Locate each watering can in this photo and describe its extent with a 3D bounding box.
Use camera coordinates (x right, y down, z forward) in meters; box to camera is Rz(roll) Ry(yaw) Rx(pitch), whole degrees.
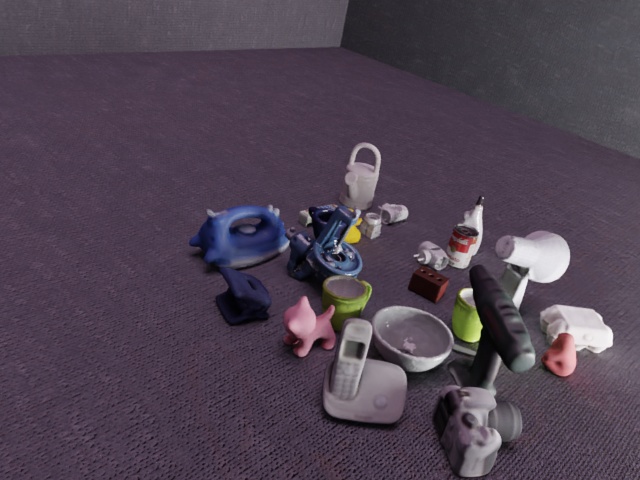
[{"bbox_3d":[0.123,-0.192,1.699,0.101,0.194,0.173,11,29,-1],"label":"watering can"}]

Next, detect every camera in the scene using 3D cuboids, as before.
[{"bbox_3d":[0.278,0.312,0.972,0.137,0.101,0.143,5,30,-11],"label":"camera"}]

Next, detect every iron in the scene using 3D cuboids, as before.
[{"bbox_3d":[-0.171,-0.026,1.357,0.259,0.141,0.118,-13,37,-37],"label":"iron"}]

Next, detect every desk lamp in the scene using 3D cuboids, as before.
[{"bbox_3d":[0.452,0.080,1.325,0.204,0.213,0.117,-6,34,-28],"label":"desk lamp"}]

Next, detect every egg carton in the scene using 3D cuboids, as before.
[{"bbox_3d":[0.581,0.203,1.304,0.150,0.069,0.107,7,30,-8],"label":"egg carton"}]

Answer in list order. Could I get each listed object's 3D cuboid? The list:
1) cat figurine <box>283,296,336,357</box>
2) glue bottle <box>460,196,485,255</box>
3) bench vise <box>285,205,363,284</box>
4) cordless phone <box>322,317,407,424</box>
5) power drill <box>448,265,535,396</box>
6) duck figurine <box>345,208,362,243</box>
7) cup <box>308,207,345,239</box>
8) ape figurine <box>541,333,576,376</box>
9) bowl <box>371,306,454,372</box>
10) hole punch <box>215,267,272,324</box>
[{"bbox_3d":[-0.023,0.160,1.109,0.128,0.118,0.067,-11,36,-35],"label":"cat figurine"},{"bbox_3d":[0.417,-0.045,1.571,0.078,0.173,0.037,20,30,15],"label":"glue bottle"},{"bbox_3d":[0.008,0.010,1.279,0.207,0.220,0.122,17,30,10],"label":"bench vise"},{"bbox_3d":[0.084,0.220,0.975,0.147,0.185,0.094,8,29,-7],"label":"cordless phone"},{"bbox_3d":[0.316,0.189,1.091,0.076,0.208,0.229,2,31,-17],"label":"power drill"},{"bbox_3d":[0.063,-0.046,1.533,0.104,0.086,0.077,13,29,2],"label":"duck figurine"},{"bbox_3d":[0.008,-0.027,1.471,0.117,0.095,0.092,31,35,31],"label":"cup"},{"bbox_3d":[0.506,0.233,1.202,0.078,0.092,0.076,-2,32,-23],"label":"ape figurine"},{"bbox_3d":[0.177,0.208,1.142,0.167,0.075,0.167,9,29,-5],"label":"bowl"},{"bbox_3d":[-0.155,0.106,1.183,0.101,0.091,0.108,-7,34,-29],"label":"hole punch"}]
